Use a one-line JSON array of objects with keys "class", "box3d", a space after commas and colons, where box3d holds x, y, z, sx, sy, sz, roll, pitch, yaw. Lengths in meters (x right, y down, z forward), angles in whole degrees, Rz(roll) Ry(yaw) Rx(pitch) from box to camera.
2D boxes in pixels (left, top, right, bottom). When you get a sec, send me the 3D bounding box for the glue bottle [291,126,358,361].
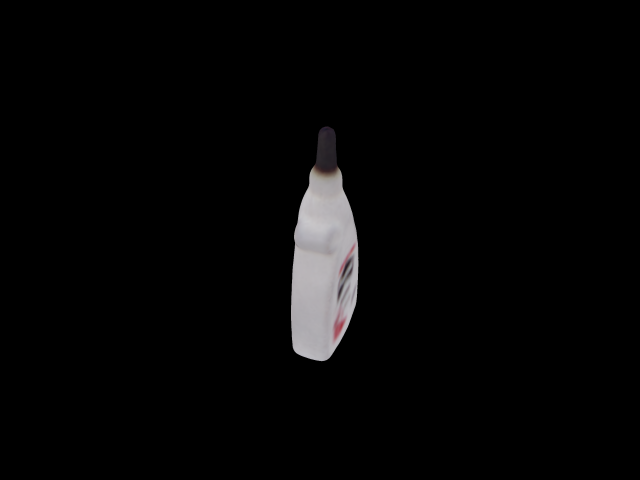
[{"class": "glue bottle", "box3d": [0.004, 0.001, 0.400, 0.037, 0.173, 0.078, 11, 39, 14]}]
